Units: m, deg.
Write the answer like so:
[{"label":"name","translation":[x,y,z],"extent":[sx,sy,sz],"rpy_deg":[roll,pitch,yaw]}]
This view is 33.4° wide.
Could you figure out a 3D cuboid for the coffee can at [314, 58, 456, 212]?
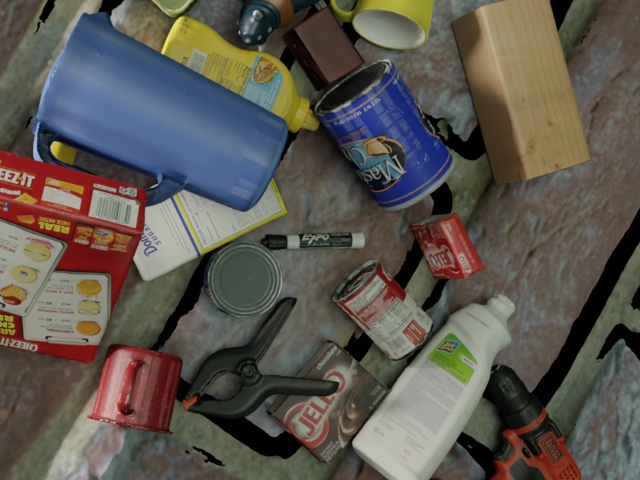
[{"label":"coffee can","translation":[0.073,-0.117,1.199],"extent":[0.102,0.103,0.140],"rpy_deg":[-41,110,-14]}]

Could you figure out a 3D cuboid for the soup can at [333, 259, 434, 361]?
[{"label":"soup can","translation":[0.073,0.081,1.225],"extent":[0.068,0.069,0.102],"rpy_deg":[-46,102,-13]}]

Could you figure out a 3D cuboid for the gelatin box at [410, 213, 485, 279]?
[{"label":"gelatin box","translation":[0.146,0.008,1.238],"extent":[0.030,0.089,0.073],"rpy_deg":[-28,97,-16]}]

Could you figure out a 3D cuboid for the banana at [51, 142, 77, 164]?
[{"label":"banana","translation":[-0.273,-0.051,1.140],"extent":[0.069,0.037,0.198],"rpy_deg":[-6,92,-34]}]

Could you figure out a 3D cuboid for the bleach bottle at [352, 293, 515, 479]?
[{"label":"bleach bottle","translation":[0.149,0.170,1.240],"extent":[0.103,0.068,0.250],"rpy_deg":[36,76,17]}]

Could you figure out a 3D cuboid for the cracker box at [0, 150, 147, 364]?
[{"label":"cracker box","translation":[-0.277,0.020,1.051],"extent":[0.164,0.214,0.072],"rpy_deg":[14,44,-16]}]

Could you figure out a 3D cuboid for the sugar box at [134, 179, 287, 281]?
[{"label":"sugar box","translation":[-0.133,-0.033,1.176],"extent":[0.176,0.048,0.093],"rpy_deg":[-26,96,-12]}]

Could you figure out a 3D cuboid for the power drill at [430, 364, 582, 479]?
[{"label":"power drill","translation":[0.204,0.266,1.267],"extent":[0.187,0.057,0.184],"rpy_deg":[-37,99,-15]}]

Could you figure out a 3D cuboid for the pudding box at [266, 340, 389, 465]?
[{"label":"pudding box","translation":[0.009,0.184,1.218],"extent":[0.090,0.039,0.113],"rpy_deg":[43,77,-11]}]

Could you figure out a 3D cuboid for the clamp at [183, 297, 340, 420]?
[{"label":"clamp","translation":[-0.075,0.138,1.185],"extent":[0.171,0.039,0.120],"rpy_deg":[-17,67,-5]}]

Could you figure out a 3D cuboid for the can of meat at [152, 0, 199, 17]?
[{"label":"can of meat","translation":[-0.173,-0.286,1.141],"extent":[0.102,0.084,0.057],"rpy_deg":[42,96,-12]}]

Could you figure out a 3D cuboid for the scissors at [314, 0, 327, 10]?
[{"label":"scissors","translation":[-0.036,-0.352,1.227],"extent":[0.201,0.016,0.096],"rpy_deg":[39,79,-13]}]

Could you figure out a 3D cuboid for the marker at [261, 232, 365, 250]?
[{"label":"marker","translation":[-0.008,0.001,1.227],"extent":[0.121,0.020,0.020],"rpy_deg":[-1,89,-17]}]

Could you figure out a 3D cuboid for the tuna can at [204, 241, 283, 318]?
[{"label":"tuna can","translation":[-0.087,0.044,1.194],"extent":[0.086,0.034,0.086],"rpy_deg":[0,89,-17]}]

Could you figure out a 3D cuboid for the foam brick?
[{"label":"foam brick","translation":[0.003,-0.217,1.218],"extent":[0.051,0.053,0.078],"rpy_deg":[-37,99,-15]}]

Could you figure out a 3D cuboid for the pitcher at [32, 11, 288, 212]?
[{"label":"pitcher","translation":[-0.164,-0.113,1.088],"extent":[0.242,0.145,0.149],"rpy_deg":[24,110,-12]}]

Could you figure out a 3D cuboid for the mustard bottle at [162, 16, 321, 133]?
[{"label":"mustard bottle","translation":[-0.087,-0.167,1.185],"extent":[0.191,0.058,0.096],"rpy_deg":[23,88,-15]}]

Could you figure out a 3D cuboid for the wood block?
[{"label":"wood block","translation":[0.239,-0.179,1.270],"extent":[0.090,0.091,0.206],"rpy_deg":[-17,94,-17]}]

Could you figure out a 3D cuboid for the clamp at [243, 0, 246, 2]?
[{"label":"clamp","translation":[-0.148,-0.340,1.138],"extent":[0.036,0.164,0.210],"rpy_deg":[-38,92,14]}]

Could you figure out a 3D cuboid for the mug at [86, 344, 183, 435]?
[{"label":"mug","translation":[-0.193,0.155,1.120],"extent":[0.093,0.117,0.081],"rpy_deg":[11,80,5]}]
